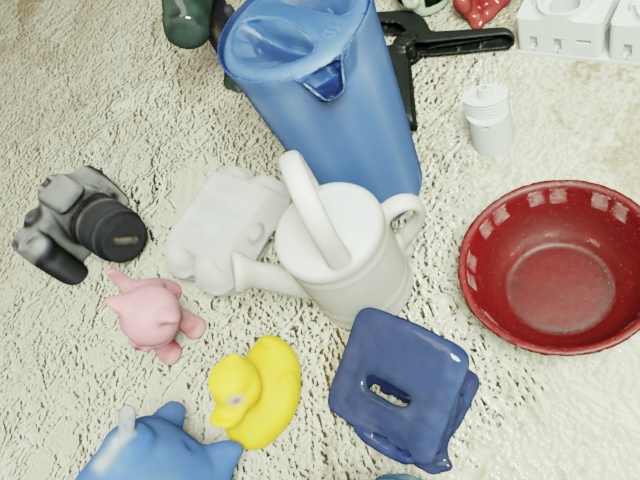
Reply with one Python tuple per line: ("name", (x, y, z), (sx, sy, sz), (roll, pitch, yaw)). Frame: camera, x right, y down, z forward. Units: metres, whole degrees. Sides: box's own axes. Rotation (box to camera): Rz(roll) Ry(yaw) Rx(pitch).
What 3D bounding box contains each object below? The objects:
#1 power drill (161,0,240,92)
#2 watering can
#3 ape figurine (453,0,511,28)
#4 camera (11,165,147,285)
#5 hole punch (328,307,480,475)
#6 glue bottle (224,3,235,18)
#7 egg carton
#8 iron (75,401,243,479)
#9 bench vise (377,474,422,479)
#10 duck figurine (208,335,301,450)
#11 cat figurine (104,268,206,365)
("power drill", (-0.139, -0.313, 0.756), (0.075, 0.209, 0.229), (-11, 56, 18))
("watering can", (0.005, 0.003, 0.501), (0.173, 0.195, 0.100), (-43, 53, -6))
("ape figurine", (0.194, -0.314, 0.682), (0.077, 0.092, 0.076), (-5, 58, 21))
("camera", (-0.291, -0.015, 0.704), (0.136, 0.101, 0.143), (26, 73, 34))
("hole punch", (0.065, 0.122, 0.465), (0.108, 0.091, 0.101), (21, 70, 33))
("glue bottle", (-0.070, -0.206, 0.680), (0.037, 0.174, 0.078), (-4, 58, 22))
("egg carton", (-0.100, -0.012, 0.636), (0.107, 0.070, 0.150), (20, 69, 32))
("iron", (-0.179, 0.254, 0.459), (0.118, 0.142, 0.258), (19, 69, 32))
("bench vise", (0.041, 0.230, 0.326), (0.121, 0.220, 0.207), (-24, 53, 8))
("duck figurine", (-0.066, 0.130, 0.521), (0.077, 0.086, 0.104), (8, 64, 28))
("cat figurine", (-0.178, 0.071, 0.589), (0.067, 0.118, 0.127), (-45, 53, -8))
